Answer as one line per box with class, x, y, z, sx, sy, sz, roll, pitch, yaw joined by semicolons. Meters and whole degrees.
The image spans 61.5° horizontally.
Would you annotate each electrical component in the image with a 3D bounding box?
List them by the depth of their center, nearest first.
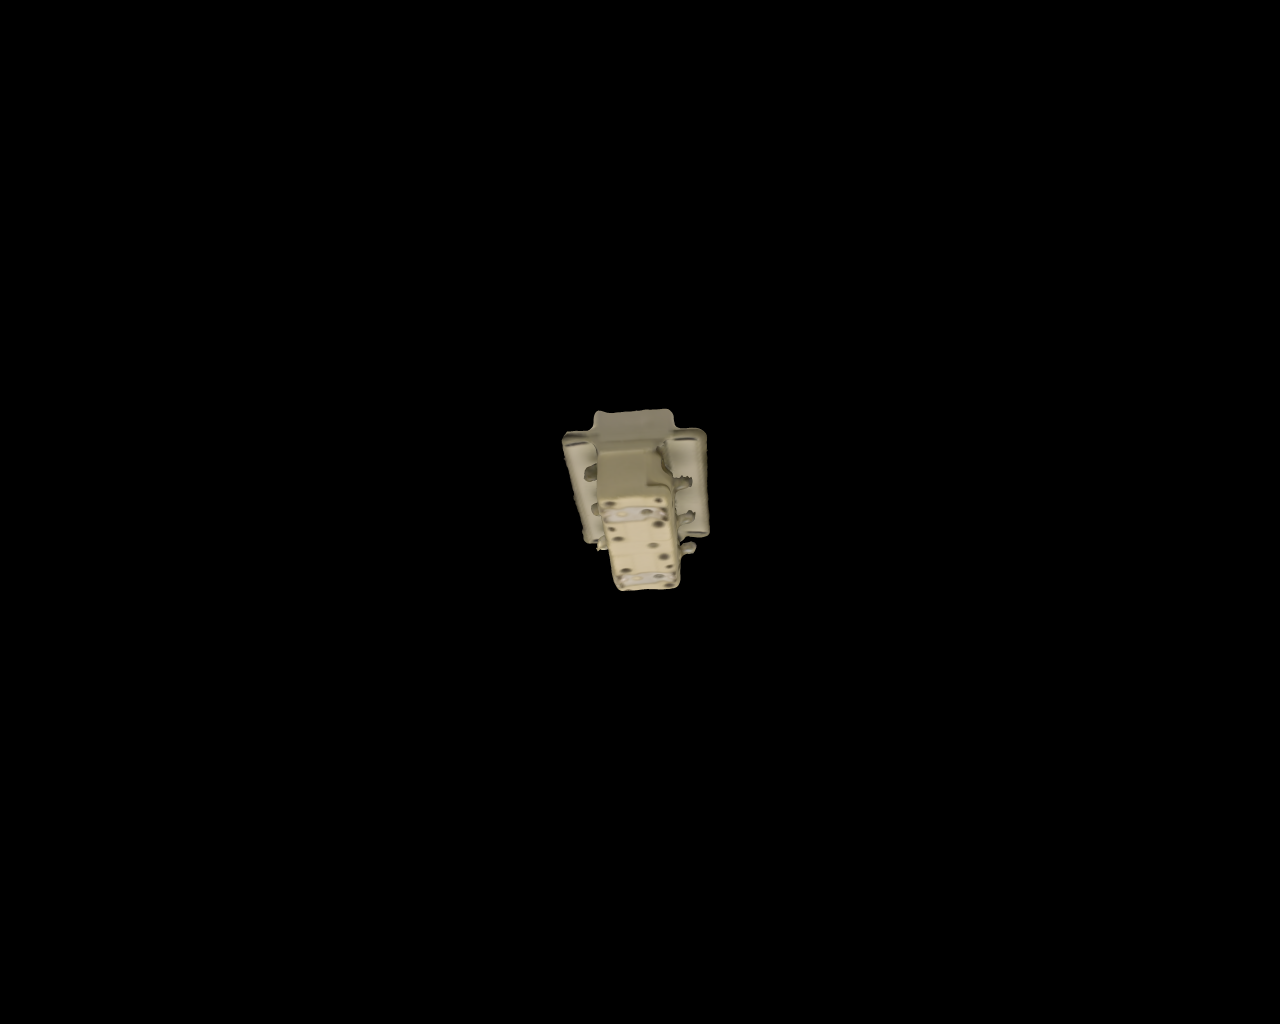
electrical component;0.001;-0.003;0.650;0.079;0.063;0.121;-2;-31;3
